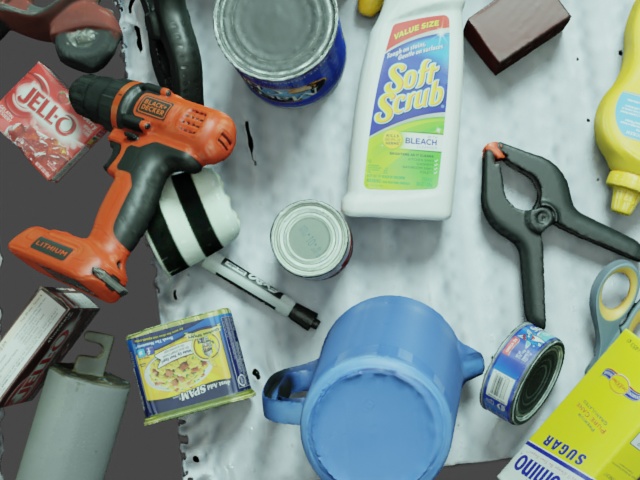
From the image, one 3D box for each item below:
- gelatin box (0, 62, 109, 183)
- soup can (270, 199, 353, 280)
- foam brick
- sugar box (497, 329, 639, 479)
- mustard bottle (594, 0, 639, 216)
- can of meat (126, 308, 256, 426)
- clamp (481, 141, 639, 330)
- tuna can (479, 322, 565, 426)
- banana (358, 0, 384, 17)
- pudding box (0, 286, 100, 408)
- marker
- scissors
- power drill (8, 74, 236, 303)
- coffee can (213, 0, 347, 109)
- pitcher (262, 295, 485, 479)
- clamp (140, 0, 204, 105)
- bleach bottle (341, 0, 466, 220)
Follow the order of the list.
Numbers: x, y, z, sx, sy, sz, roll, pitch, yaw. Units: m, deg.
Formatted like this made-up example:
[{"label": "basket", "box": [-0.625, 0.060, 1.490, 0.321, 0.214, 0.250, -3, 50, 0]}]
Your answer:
[{"label": "gelatin box", "box": [-0.254, -0.110, 0.995, 0.073, 0.030, 0.089, -45, 86, 1]}, {"label": "soup can", "box": [-0.006, 0.001, 0.936, 0.068, 0.102, 0.068, 0, 87, 4]}, {"label": "foam brick", "box": [0.175, -0.192, 0.953, 0.078, 0.053, 0.051, -34, 86, 3]}, {"label": "sugar box", "box": [0.235, 0.169, 0.905, 0.048, 0.093, 0.176, 38, 96, -24]}, {"label": "mustard bottle", "box": [0.295, -0.114, 0.938, 0.096, 0.058, 0.191, 19, 89, -3]}, {"label": "can of meat", "box": [-0.118, 0.114, 0.964, 0.102, 0.057, 0.084, -16, 85, 3]}, {"label": "clamp", "box": [0.208, -0.019, 0.953, 0.120, 0.039, 0.171, -25, 90, -6]}, {"label": "tuna can", "box": [0.176, 0.117, 0.923, 0.034, 0.086, 0.086, 28, 90, 31]}, {"label": "banana", "box": [0.112, -0.276, 0.969, 0.198, 0.037, 0.069, -27, 86, 3]}, {"label": "pudding box", "box": [-0.255, 0.096, 0.958, 0.039, 0.090, 0.113, 35, 90, 5]}, {"label": "marker", "box": [-0.053, 0.047, 0.979, 0.121, 0.020, 0.020, 31, 90, 5]}, {"label": "scissors", "box": [0.239, 0.100, 0.944, 0.202, 0.016, 0.096, -45, 108, 2]}, {"label": "power drill", "box": [-0.182, -0.052, 0.907, 0.185, 0.057, 0.187, 20, 74, 34]}, {"label": "coffee can", "box": [-0.031, -0.175, 0.925, 0.103, 0.140, 0.103, 0, 88, 4]}, {"label": "pitcher", "box": [0.041, 0.126, 0.858, 0.145, 0.242, 0.149, 41, 98, 3]}, {"label": "clamp", "box": [-0.140, -0.201, 0.959, 0.036, 0.165, 0.210, -16, 110, -19]}, {"label": "bleach bottle", "box": [0.074, -0.145, 0.941, 0.102, 0.068, 0.251, 2, 94, 2]}]
